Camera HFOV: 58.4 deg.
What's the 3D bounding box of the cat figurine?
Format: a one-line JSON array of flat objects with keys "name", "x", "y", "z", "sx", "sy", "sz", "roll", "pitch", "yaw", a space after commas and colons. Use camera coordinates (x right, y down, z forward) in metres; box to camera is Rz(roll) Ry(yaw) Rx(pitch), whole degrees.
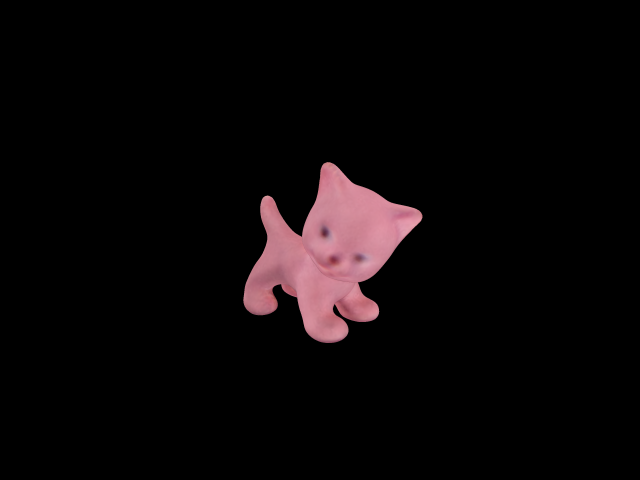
[{"name": "cat figurine", "x": 0.004, "y": 0.001, "z": 0.400, "sx": 0.127, "sy": 0.118, "sz": 0.067, "roll": 14, "pitch": 22, "yaw": 38}]
